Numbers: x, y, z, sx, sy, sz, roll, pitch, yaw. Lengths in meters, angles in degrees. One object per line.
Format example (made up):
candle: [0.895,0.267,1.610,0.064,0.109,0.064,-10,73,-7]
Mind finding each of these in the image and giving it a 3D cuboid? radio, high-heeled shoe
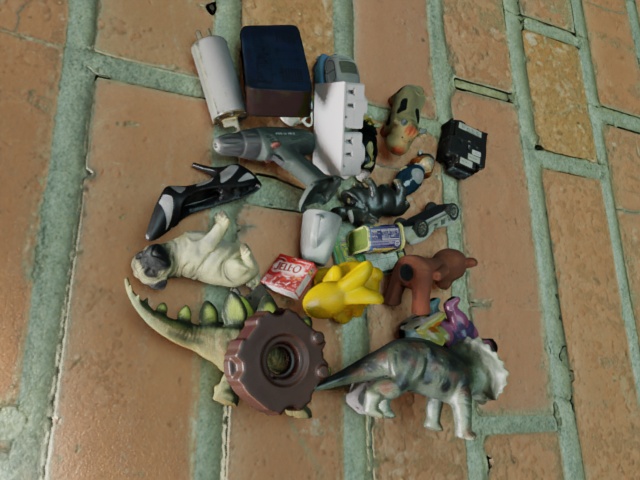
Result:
radio: [-0.095,-0.352,1.112,0.131,0.073,0.230,-4,52,-10]
high-heeled shoe: [-0.212,-0.063,1.004,0.145,0.086,0.249,22,49,-1]

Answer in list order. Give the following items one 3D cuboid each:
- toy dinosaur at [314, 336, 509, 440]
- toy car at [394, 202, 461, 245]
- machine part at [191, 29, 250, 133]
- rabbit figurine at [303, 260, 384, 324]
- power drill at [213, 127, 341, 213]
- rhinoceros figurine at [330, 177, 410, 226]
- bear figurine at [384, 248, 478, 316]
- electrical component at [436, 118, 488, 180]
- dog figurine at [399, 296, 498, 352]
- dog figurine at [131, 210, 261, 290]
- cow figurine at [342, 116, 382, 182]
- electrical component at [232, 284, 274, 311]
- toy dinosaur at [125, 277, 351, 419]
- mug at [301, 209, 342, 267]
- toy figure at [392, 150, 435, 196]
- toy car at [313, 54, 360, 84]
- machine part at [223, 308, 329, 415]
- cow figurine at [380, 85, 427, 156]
toy dinosaur: [0.188,0.249,0.999,0.405,0.131,0.192,20,72,-16]
toy car: [0.241,-0.040,1.214,0.202,0.074,0.056,-25,111,-36]
machine part: [-0.205,-0.324,1.103,0.079,0.079,0.243,-14,80,-27]
rabbit figurine: [0.045,0.106,1.023,0.173,0.162,0.121,-14,87,-53]
power drill: [-0.072,-0.148,1.071,0.207,0.086,0.232,42,39,25]
rhinoceros figurine: [0.108,-0.078,1.182,0.190,0.073,0.112,-10,90,-29]
bear figurine: [0.245,0.083,1.171,0.196,0.120,0.131,0,101,-43]
electrical component: [0.354,-0.221,1.341,0.115,0.058,0.134,21,68,-16]
dog figurine: [0.289,0.237,1.149,0.191,0.108,0.219,-34,93,-30]
dog figurine: [-0.223,0.055,0.982,0.190,0.121,0.172,-35,88,-15]
cow figurine: [0.096,-0.220,1.199,0.068,0.098,0.167,12,70,-15]
electrical component: [-0.126,0.120,1.038,0.063,0.021,0.094,-40,94,-28]
toy dinosaur: [-0.132,0.197,0.961,0.471,0.105,0.198,21,68,-26]
mug: [-0.002,-0.003,1.087,0.081,0.109,0.107,9,80,2]
toy figure: [0.229,-0.159,1.267,0.154,0.058,0.064,-44,134,-30]
toy car: [0.047,-0.358,1.215,0.109,0.103,0.161,1,76,-26]
machine part: [-0.070,0.203,0.902,0.179,0.056,0.179,8,74,-29]
cow figurine: [0.200,-0.278,1.248,0.085,0.127,0.195,24,64,-13]
